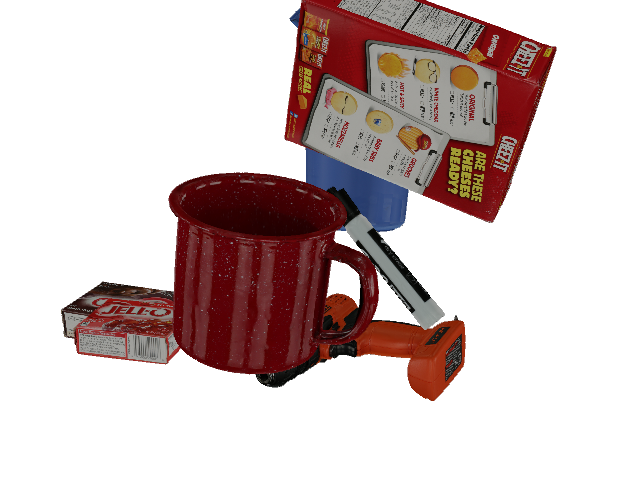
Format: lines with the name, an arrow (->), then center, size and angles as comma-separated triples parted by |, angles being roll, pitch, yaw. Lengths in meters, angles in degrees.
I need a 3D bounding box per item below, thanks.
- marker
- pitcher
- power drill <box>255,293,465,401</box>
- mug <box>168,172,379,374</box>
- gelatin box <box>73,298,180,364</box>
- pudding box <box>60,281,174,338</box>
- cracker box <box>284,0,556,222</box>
marker -> 0.043, 0.011, 0.755 | 0.020, 0.121, 0.020 | -38, -6, -5
pitcher -> 0.054, -0.135, 1.144 | 0.149, 0.243, 0.144 | 6, 9, 24
power drill -> 0.045, 0.115, 1.117 | 0.188, 0.057, 0.184 | 10, 25, 26
mug -> -0.025, 0.020, 0.564 | 0.117, 0.081, 0.093 | 14, 24, 16
gelatin box -> -0.166, 0.080, 0.960 | 0.089, 0.030, 0.073 | 5, 19, 14
pudding box -> -0.218, 0.083, 1.195 | 0.114, 0.039, 0.090 | 5, 19, 19
cracker box -> 0.082, -0.129, 0.949 | 0.214, 0.164, 0.072 | 22, 49, 11
